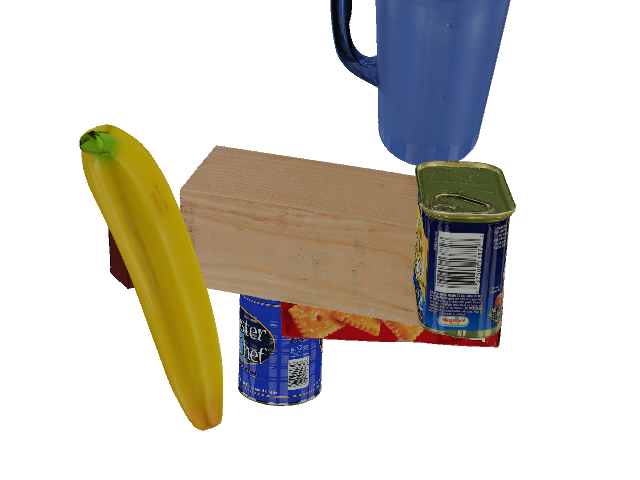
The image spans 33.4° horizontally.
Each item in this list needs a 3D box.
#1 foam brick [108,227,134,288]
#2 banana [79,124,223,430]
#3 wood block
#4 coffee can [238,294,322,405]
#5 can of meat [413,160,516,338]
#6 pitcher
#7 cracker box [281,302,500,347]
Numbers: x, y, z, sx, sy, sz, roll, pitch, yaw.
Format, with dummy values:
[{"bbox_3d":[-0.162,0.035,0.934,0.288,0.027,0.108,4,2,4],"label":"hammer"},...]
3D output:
[{"bbox_3d":[-0.167,0.010,1.069,0.078,0.051,0.053,-11,22,-28],"label":"foam brick"},{"bbox_3d":[-0.090,0.013,0.567,0.037,0.198,0.069,-9,35,12],"label":"banana"},{"bbox_3d":[-0.001,-0.005,0.858,0.206,0.090,0.090,9,30,10],"label":"wood block"},{"bbox_3d":[-0.047,0.111,1.270,0.103,0.140,0.103,2,19,-1],"label":"coffee can"},{"bbox_3d":[0.088,0.004,0.680,0.057,0.084,0.102,2,21,1],"label":"can of meat"},{"bbox_3d":[0.104,-0.190,1.055,0.144,0.243,0.149,-35,59,-25],"label":"pitcher"},{"bbox_3d":[0.075,0.050,1.101,0.214,0.072,0.164,3,16,6],"label":"cracker box"}]
